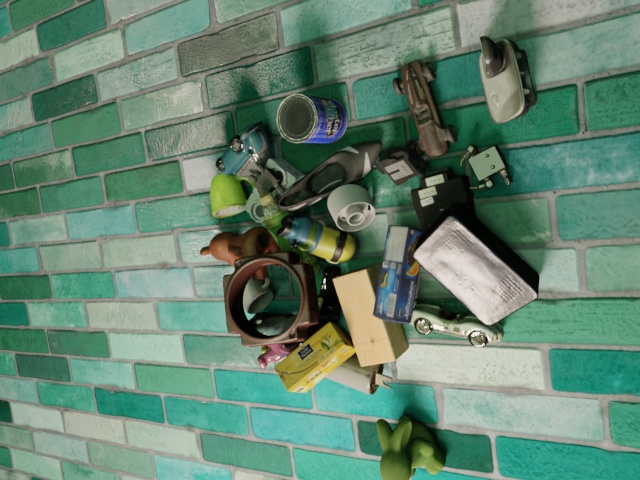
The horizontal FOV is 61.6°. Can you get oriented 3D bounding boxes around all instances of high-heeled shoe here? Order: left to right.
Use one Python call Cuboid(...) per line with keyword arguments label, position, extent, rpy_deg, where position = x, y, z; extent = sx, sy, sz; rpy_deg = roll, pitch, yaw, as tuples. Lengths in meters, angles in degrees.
Cuboid(label="high-heeled shoe", position=(0.016, -0.142, 1.182), extent=(0.249, 0.145, 0.086), rpy_deg=(-38, 80, 31))

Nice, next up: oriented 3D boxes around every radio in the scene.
Cuboid(label="radio", position=(0.302, 0.051, 1.054), extent=(0.229, 0.073, 0.131), rpy_deg=(43, 123, 0))

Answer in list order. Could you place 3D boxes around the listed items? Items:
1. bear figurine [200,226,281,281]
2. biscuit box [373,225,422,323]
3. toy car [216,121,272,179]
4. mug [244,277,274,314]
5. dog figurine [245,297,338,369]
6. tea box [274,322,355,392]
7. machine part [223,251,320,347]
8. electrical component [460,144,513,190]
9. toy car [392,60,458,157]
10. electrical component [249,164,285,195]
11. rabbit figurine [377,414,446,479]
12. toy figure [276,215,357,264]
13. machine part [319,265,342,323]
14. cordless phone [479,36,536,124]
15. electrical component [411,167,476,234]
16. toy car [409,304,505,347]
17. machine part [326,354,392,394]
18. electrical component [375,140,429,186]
Cuboid(label="bear figurine", position=(-0.198, 0.034, 1.353), extent=(0.196, 0.120, 0.131), rpy_deg=(-15, 105, 40))
Cuboid(label="biscuit box", position=(0.168, 0.073, 1.136), extent=(0.059, 0.062, 0.202), rpy_deg=(5, 82, 47))
Cuboid(label="toy car", position=(-0.175, -0.203, 1.311), extent=(0.103, 0.109, 0.161), rpy_deg=(44, 127, -3))
Cuboid(label="mug", position=(-0.177, 0.117, 1.377), extent=(0.107, 0.081, 0.109), rpy_deg=(44, 122, 27))
Cuboid(label="dog figurine", position=(-0.070, 0.211, 1.310), extent=(0.219, 0.191, 0.108), rpy_deg=(-28, 104, 7))
Cuboid(label="tea box", position=(-0.007, 0.266, 1.213), extent=(0.169, 0.098, 0.068), rpy_deg=(-40, 62, 5))
Cuboid(label="machine part", position=(-0.110, 0.131, 1.197), extent=(0.202, 0.087, 0.201), rpy_deg=(-9, 80, 14))
Cuboid(label="electrical component", position=(0.324, -0.144, 1.060), extent=(0.078, 0.045, 0.102), rpy_deg=(-22, 87, 32))
Cuboid(label="toy car", position=(0.212, -0.268, 1.103), extent=(0.089, 0.053, 0.202), rpy_deg=(-17, 91, 34))
Cuboid(label="electrical component", position=(-0.125, -0.133, 1.263), extent=(0.094, 0.021, 0.063), rpy_deg=(46, 118, 15))
Cuboid(label="rabbit figurine", position=(0.187, 0.464, 1.169), extent=(0.121, 0.170, 0.159), rpy_deg=(-14, 92, 31))
Cuboid(label="toy figure", position=(-0.004, 0.000, 1.208), extent=(0.082, 0.180, 0.089), rpy_deg=(-66, 21, 0))
Cuboid(label="machine part", position=(0.023, 0.126, 1.282), extent=(0.084, 0.039, 0.138), rpy_deg=(24, 119, 30))
Cuboid(label="cordless phone", position=(0.323, -0.288, 0.957), extent=(0.089, 0.184, 0.146), rpy_deg=(-12, 92, 27))
Cuboid(label="electrical component", position=(0.255, -0.079, 1.105), extent=(0.115, 0.058, 0.134), rpy_deg=(-12, 92, 29))
Cuboid(label="toy car", position=(0.280, 0.175, 1.122), extent=(0.202, 0.073, 0.056), rpy_deg=(8, 103, 29))
Cuboid(label="machine part", position=(0.058, 0.302, 1.272), extent=(0.244, 0.079, 0.079), rpy_deg=(13, 104, 27))
Cuboid(label="electrical component", position=(0.160, -0.157, 1.131), extent=(0.119, 0.048, 0.074), rpy_deg=(-13, 126, 45))
